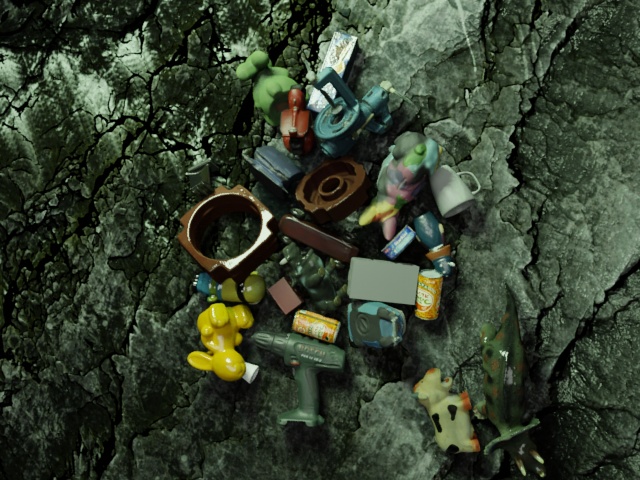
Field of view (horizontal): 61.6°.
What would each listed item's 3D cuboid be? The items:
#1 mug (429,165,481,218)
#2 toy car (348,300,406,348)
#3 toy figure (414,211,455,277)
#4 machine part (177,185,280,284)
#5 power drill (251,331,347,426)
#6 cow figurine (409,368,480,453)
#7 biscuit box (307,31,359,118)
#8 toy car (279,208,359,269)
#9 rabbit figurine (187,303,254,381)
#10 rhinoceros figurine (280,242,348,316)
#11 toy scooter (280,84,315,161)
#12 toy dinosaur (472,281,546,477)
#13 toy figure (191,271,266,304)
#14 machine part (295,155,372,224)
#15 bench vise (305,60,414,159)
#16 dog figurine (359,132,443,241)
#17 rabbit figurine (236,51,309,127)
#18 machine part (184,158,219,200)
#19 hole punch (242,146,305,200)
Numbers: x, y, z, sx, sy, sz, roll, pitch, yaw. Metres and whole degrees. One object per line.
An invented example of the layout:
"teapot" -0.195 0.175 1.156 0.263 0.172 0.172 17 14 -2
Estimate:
"mug" 0.306 -0.122 1.234 0.109 0.080 0.107 -31 75 10
"toy car" 0.140 0.187 1.224 0.103 0.162 0.109 -6 90 -37
"toy figure" 0.268 0.011 1.243 0.058 0.064 0.154 -24 89 -32
"machine part" -0.211 -0.013 1.256 0.201 0.087 0.202 -42 64 -13
"power drill" -0.057 0.325 1.266 0.232 0.086 0.207 4 81 5
"cow figurine" 0.279 0.384 1.214 0.127 0.085 0.194 -14 91 7
"biscuit box" 0.032 -0.389 1.289 0.059 0.063 0.202 20 90 9
"toy car" -0.003 -0.004 1.280 0.202 0.053 0.089 24 106 7
"rabbit figurine" -0.233 0.249 1.252 0.162 0.121 0.173 -31 68 22
"rhinoceros figurine" -0.016 0.086 1.255 0.112 0.073 0.190 -26 105 36
"toy scooter" -0.053 -0.248 1.224 0.075 0.183 0.135 1 48 4
"toy dinosaur" 0.399 0.296 1.147 0.131 0.192 0.404 -3 88 5
"toy figure" -0.218 0.113 1.284 0.180 0.089 0.082 7 96 5
"machine part" 0.032 -0.115 1.235 0.179 0.056 0.179 -19 43 19
"bench vise" 0.061 -0.302 1.195 0.223 0.240 0.129 -39 44 11
"dog figurine" 0.173 -0.113 1.205 0.108 0.191 0.219 28 77 -5
"rabbit figurine" -0.134 -0.377 1.279 0.121 0.159 0.170 -40 68 14
"machine part" -0.285 -0.151 1.295 0.084 0.139 0.039 -18 128 2
"hole punch" -0.103 -0.169 1.274 0.142 0.115 0.092 43 85 7
